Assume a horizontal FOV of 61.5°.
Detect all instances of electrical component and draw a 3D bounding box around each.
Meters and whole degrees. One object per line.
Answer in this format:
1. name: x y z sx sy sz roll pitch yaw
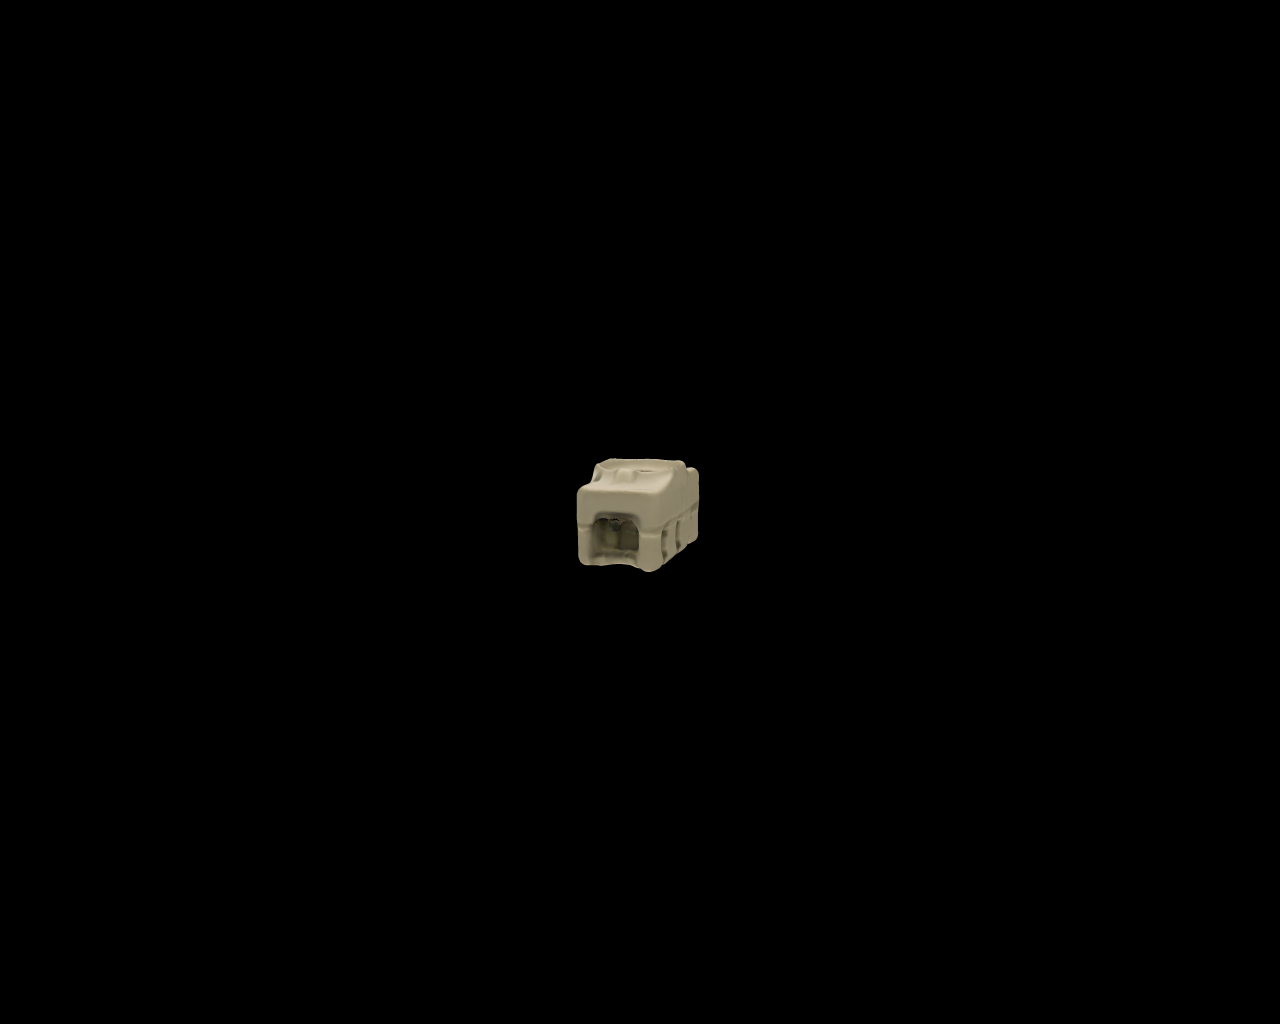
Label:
1. electrical component: 0.001 -0.003 0.650 0.050 0.055 0.089 4 13 19
